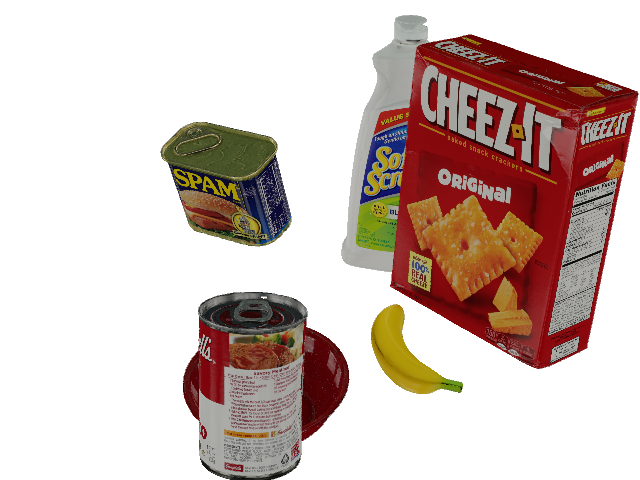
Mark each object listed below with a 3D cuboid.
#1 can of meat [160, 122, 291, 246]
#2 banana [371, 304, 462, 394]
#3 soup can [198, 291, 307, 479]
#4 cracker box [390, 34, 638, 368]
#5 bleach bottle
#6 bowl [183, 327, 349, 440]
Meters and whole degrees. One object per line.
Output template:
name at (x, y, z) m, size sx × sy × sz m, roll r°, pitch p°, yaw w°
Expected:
can of meat at (-0.079, -0.047, 0.924) m, size 0.102 × 0.084 × 0.057 m, roll 15°, pitch 49°, yaw 29°
banana at (0.094, 0.127, 1.233) m, size 0.069 × 0.037 × 0.198 m, roll 7°, pitch 23°, yaw -21°
soup can at (-0.043, 0.091, 0.673) m, size 0.068 × 0.102 × 0.068 m, roll 2°, pitch 17°, yaw -1°
cracker box at (0.138, -0.031, 0.820) m, size 0.071 × 0.214 × 0.164 m, roll -18°, pitch 34°, yaw -36°
bleach bottle at (0.074, -0.093, 1.037) m, size 0.103 × 0.251 × 0.068 m, roll 8°, pitch 28°, yaw 14°
bowl at (-0.051, 0.152, 1.043) m, size 0.162 × 0.055 × 0.162 m, roll -3°, pitch 37°, yaw 2°
